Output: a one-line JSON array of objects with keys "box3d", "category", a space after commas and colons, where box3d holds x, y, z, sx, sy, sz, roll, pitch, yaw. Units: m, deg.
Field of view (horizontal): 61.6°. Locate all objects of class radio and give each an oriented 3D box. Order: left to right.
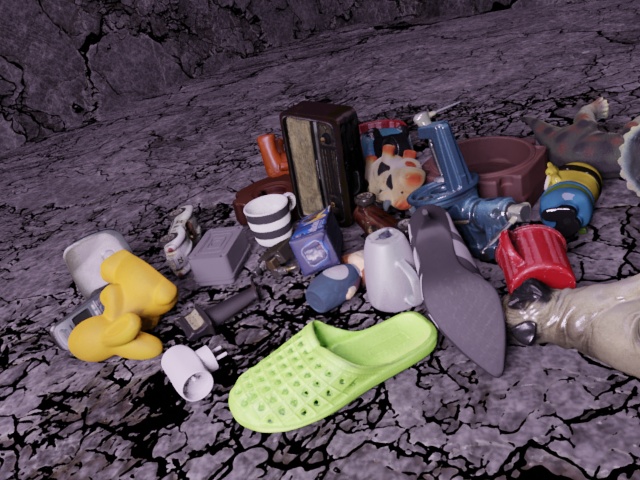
[{"box3d": [0.011, -0.139, 1.011, 0.131, 0.229, 0.073, 12, 38, 32], "category": "radio"}]

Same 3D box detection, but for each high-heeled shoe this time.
[{"box3d": [0.177, 0.060, 0.706, 0.086, 0.145, 0.249, -21, 71, 11], "category": "high-heeled shoe"}]

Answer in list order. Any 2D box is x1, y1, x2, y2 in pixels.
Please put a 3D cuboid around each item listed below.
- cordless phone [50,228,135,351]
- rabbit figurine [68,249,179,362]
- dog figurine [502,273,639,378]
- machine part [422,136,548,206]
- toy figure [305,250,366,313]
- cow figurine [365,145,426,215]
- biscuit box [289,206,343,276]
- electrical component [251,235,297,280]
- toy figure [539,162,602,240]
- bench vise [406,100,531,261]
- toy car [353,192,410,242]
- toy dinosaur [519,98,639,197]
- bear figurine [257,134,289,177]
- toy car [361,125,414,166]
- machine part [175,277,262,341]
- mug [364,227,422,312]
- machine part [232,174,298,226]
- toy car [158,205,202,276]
[{"box3d": [-0.382, 0.079, 0.876, 0.089, 0.146, 0.184, -7, 25, 31], "category": "cordless phone"}, {"box3d": [-0.301, 0.124, 0.830, 0.163, 0.121, 0.173, 28, 63, 39], "category": "rabbit figurine"}, {"box3d": [0.303, 0.108, 0.587, 0.191, 0.121, 0.172, -19, 22, 21], "category": "dog figurine"}, {"box3d": [0.301, -0.120, 0.991, 0.201, 0.087, 0.201, 11, 35, 39], "category": "machine part"}, {"box3d": [0.045, 0.056, 0.824, 0.064, 0.057, 0.154, 45, 53, 15], "category": "toy figure"}, {"box3d": [0.136, -0.108, 1.005, 0.085, 0.127, 0.195, 8, -3, -14], "category": "cow figurine"}, {"box3d": [-0.002, -0.003, 0.878, 0.059, 0.062, 0.203, -22, 10, 8], "category": "biscuit box"}, {"box3d": [-0.064, 0.030, 0.934, 0.078, 0.045, 0.102, -30, 12, 37], "category": "electrical component"}, {"box3d": [0.397, -0.062, 0.850, 0.089, 0.082, 0.180, 12, 31, 21], "category": "toy figure"}, {"box3d": [0.211, -0.087, 0.832, 0.129, 0.240, 0.224, -27, 15, -15], "category": "bench vise"}, {"box3d": [0.110, -0.012, 0.879, 0.053, 0.089, 0.202, -21, 30, -14], "category": "toy car"}, {"box3d": [0.496, -0.165, 0.962, 0.192, 0.131, 0.405, -31, 27, -30], "category": "toy dinosaur"}, {"box3d": [-0.030, -0.195, 1.237, 0.196, 0.132, 0.120, -14, 0, 13], "category": "bear figurine"}, {"box3d": [0.130, -0.194, 1.190, 0.161, 0.109, 0.103, -25, 11, -36], "category": "toy car"}, {"box3d": [-0.153, 0.108, 0.838, 0.139, 0.039, 0.084, -30, 24, -23], "category": "machine part"}, {"box3d": [0.104, 0.043, 0.763, 0.081, 0.107, 0.110, -22, 27, -11], "category": "mug"}, {"box3d": [-0.097, -0.085, 1.143, 0.179, 0.056, 0.179, -11, 27, 6], "category": "machine part"}, {"box3d": [-0.268, -0.003, 1.050, 0.056, 0.073, 0.202, -15, 28, 1], "category": "toy car"}]
